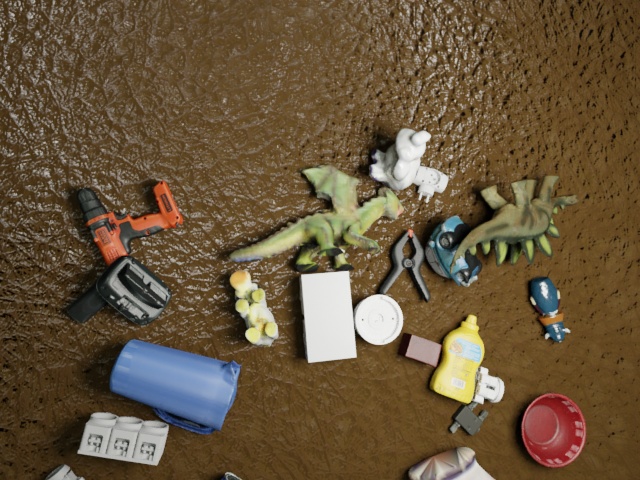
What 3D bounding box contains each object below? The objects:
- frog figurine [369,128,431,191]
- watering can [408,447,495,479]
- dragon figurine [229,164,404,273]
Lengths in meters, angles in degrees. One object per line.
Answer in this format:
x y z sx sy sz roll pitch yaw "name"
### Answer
0.199 -0.191 1.179 0.122 0.157 0.140 54 38 -9 "frog figurine"
0.334 0.559 1.117 0.349 0.103 0.225 -18 85 -11 "watering can"
0.004 -0.059 1.179 0.410 0.120 0.247 2 64 -11 "dragon figurine"
